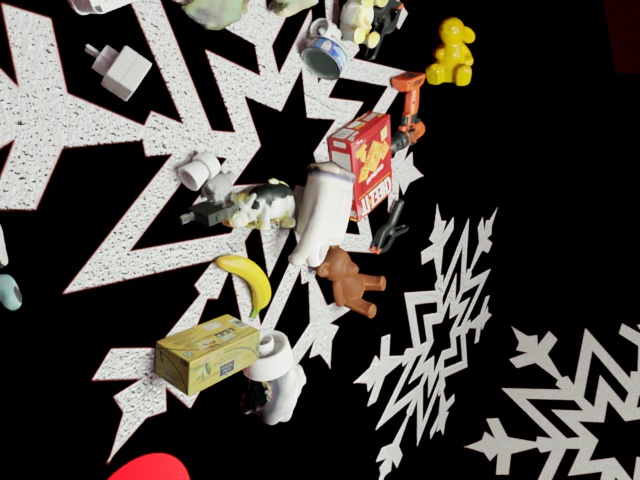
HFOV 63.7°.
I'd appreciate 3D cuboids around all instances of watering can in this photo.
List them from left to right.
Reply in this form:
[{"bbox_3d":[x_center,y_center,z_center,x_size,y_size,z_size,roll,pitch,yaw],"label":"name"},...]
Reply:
[{"bbox_3d":[0.003,-0.052,1.042,0.348,0.104,0.224,-9,110,-82],"label":"watering can"}]

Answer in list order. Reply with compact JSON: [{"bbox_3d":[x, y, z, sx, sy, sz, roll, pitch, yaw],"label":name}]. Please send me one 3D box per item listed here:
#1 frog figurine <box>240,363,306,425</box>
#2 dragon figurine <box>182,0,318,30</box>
[{"bbox_3d":[-0.080,0.333,1.144,0.159,0.122,0.138,11,77,-44],"label":"frog figurine"},{"bbox_3d":[-0.135,-0.431,0.755,0.412,0.123,0.239,-9,120,-52],"label":"dragon figurine"}]
